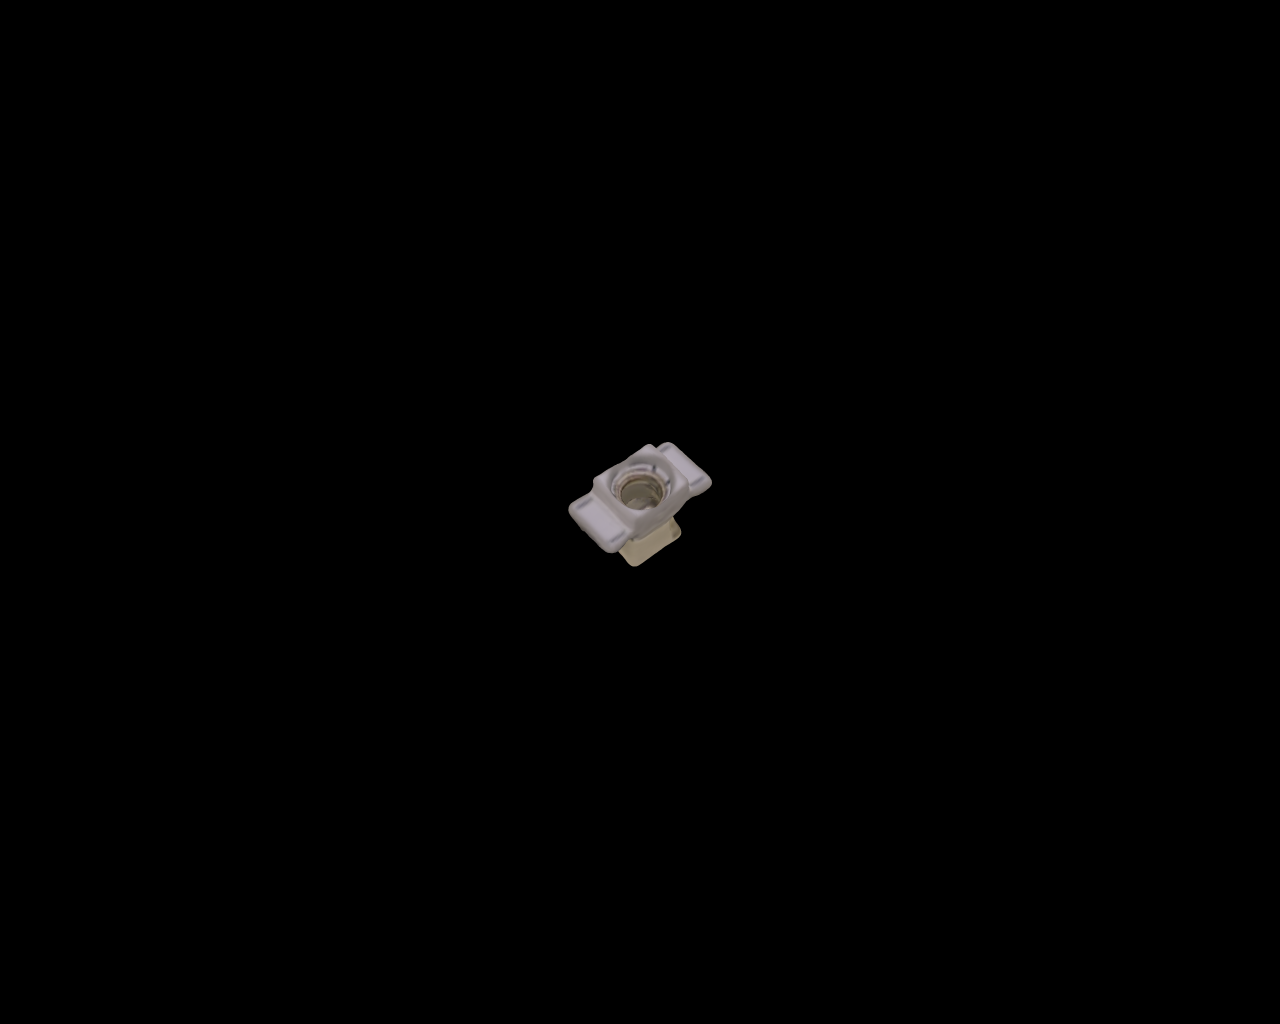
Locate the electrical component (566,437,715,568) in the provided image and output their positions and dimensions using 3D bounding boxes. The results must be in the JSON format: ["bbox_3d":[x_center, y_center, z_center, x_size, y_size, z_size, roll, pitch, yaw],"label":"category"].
[{"bbox_3d":[0.001,-0.003,0.650,0.081,0.042,0.063,-33,-29,-21],"label":"electrical component"}]
